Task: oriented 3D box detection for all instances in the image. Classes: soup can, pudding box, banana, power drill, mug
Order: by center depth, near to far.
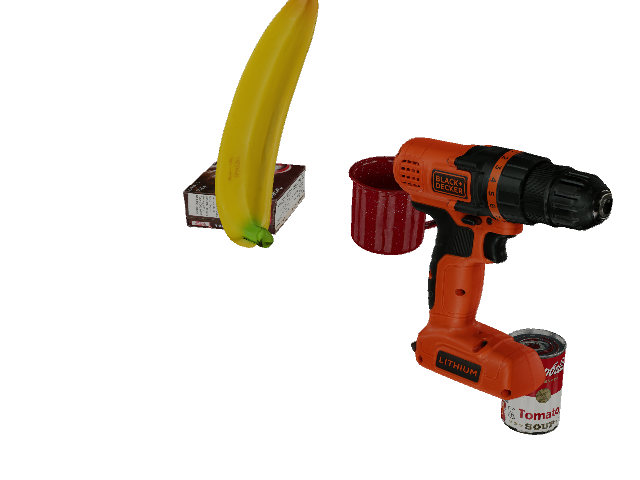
[{"bbox_3d":[-0.035,-0.071,0.692,0.070,0.197,0.037,-20,-38,41],"label":"banana"},{"bbox_3d":[0.134,0.021,0.806,0.057,0.188,0.185,-17,24,-39],"label":"power drill"},{"bbox_3d":[-0.070,-0.044,1.013,0.090,0.039,0.113,5,23,12],"label":"pudding box"},{"bbox_3d":[0.087,-0.038,1.171,0.117,0.081,0.093,-3,29,-10],"label":"mug"},{"bbox_3d":[0.242,0.161,1.216,0.068,0.102,0.068,0,22,0],"label":"soup can"}]
